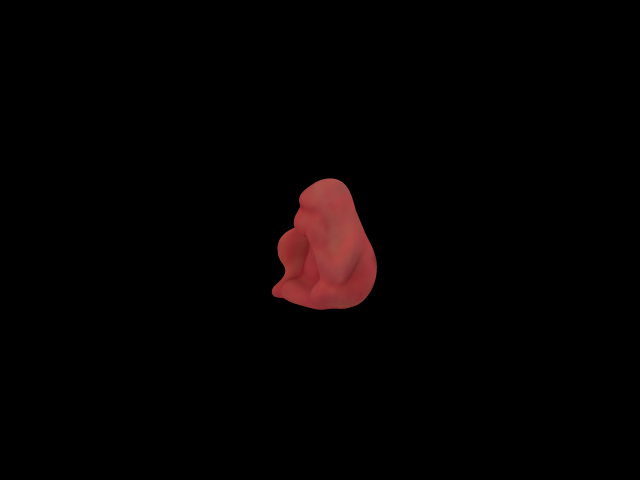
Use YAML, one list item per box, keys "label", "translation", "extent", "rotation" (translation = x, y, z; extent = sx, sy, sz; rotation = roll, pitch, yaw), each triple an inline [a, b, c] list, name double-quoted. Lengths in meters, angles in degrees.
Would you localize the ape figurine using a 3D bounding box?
- label: "ape figurine"
  translation: [0.004, 0.001, 0.400]
  extent: [0.076, 0.092, 0.077]
  rotation: [-4, 24, -9]
